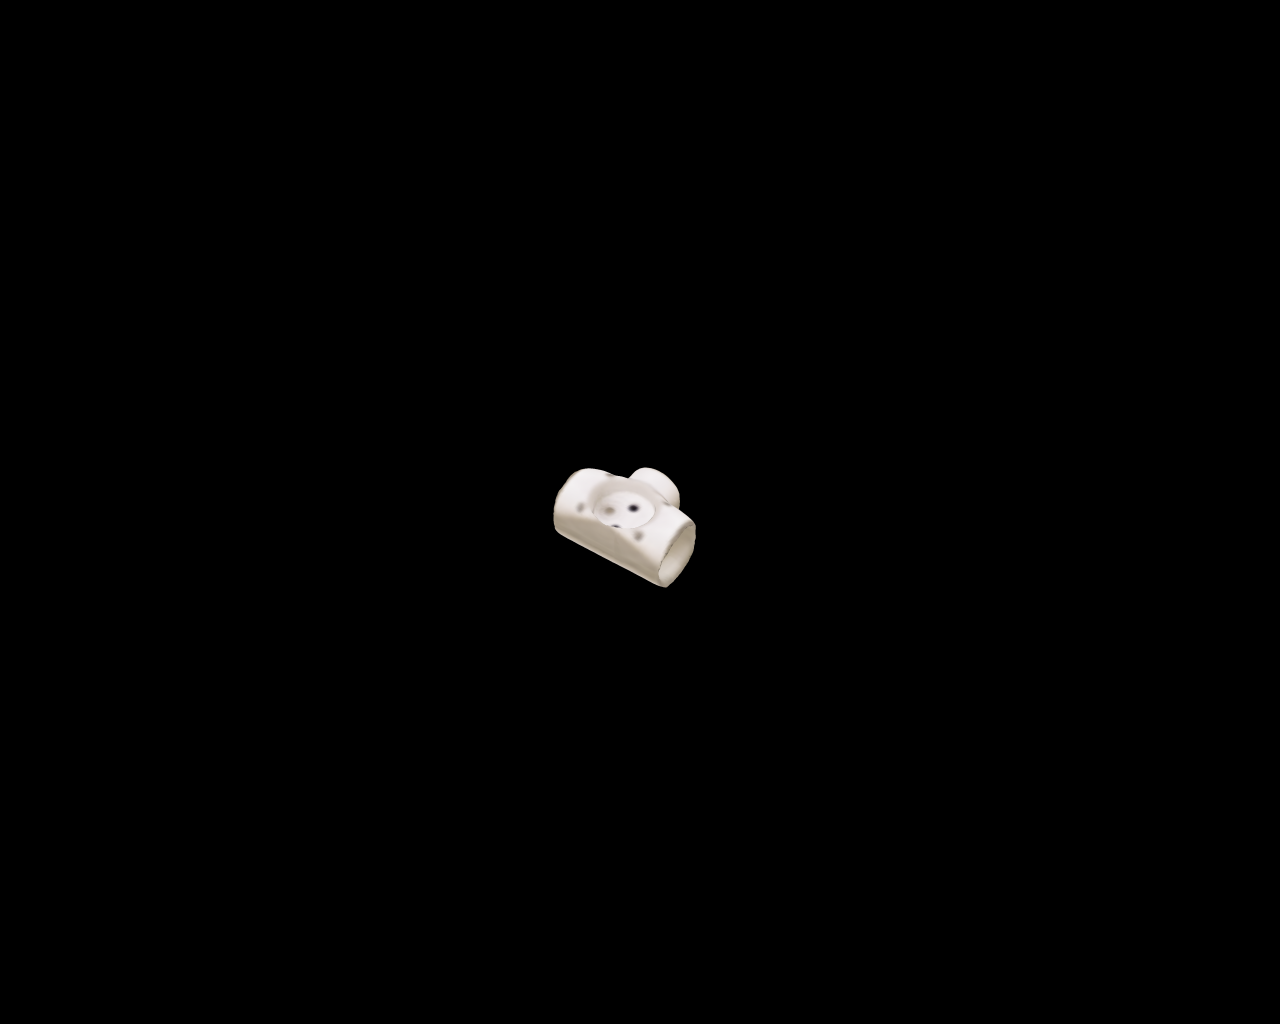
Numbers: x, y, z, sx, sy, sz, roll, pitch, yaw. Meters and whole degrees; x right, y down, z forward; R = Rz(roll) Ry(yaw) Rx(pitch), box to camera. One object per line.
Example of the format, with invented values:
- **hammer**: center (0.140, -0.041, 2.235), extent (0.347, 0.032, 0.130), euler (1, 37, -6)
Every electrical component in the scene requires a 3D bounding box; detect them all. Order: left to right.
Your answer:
- **electrical component**: center (0.001, -0.003, 0.650), extent (0.077, 0.044, 0.079), euler (27, 53, 22)
